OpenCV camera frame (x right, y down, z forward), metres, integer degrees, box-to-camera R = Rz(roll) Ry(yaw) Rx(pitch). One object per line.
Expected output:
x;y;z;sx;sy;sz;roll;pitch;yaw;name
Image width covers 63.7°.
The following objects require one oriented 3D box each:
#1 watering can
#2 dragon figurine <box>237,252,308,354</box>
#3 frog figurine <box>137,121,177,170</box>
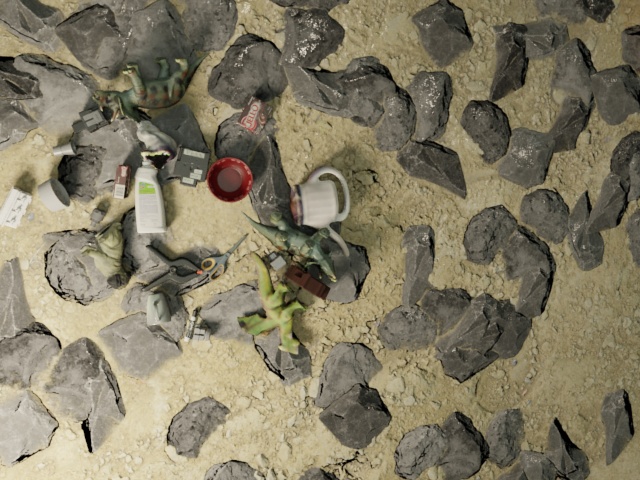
0.006;-0.095;1.896;0.225;0.345;0.104;-7;8;-11;watering can
-0.193;0.254;1.878;0.242;0.407;0.123;-41;14;2;dragon figurine
-0.553;-0.341;1.749;0.121;0.162;0.136;-25;-25;25;frog figurine
